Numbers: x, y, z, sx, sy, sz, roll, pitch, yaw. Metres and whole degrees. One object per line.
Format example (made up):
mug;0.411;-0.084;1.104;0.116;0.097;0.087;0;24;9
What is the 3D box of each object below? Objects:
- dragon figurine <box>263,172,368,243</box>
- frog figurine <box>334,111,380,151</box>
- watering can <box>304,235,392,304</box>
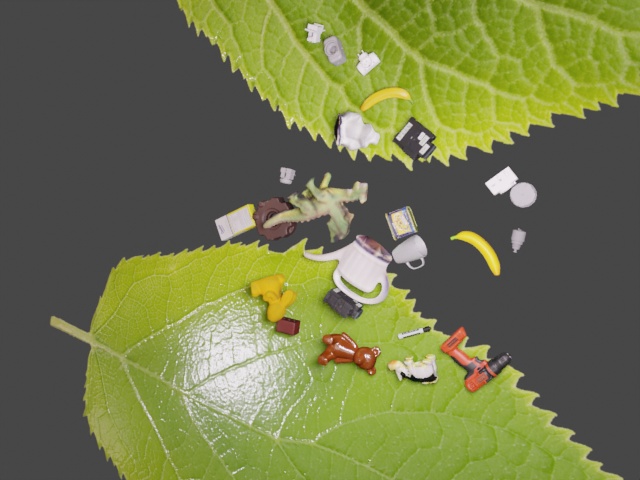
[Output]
dragon figurine;0.006;-0.096;1.908;0.407;0.123;0.244;-40;85;14
frog figurine;0.134;-0.393;1.869;0.159;0.122;0.138;3;83;-12
watering can;0.114;0.078;1.862;0.350;0.104;0.222;36;103;19
